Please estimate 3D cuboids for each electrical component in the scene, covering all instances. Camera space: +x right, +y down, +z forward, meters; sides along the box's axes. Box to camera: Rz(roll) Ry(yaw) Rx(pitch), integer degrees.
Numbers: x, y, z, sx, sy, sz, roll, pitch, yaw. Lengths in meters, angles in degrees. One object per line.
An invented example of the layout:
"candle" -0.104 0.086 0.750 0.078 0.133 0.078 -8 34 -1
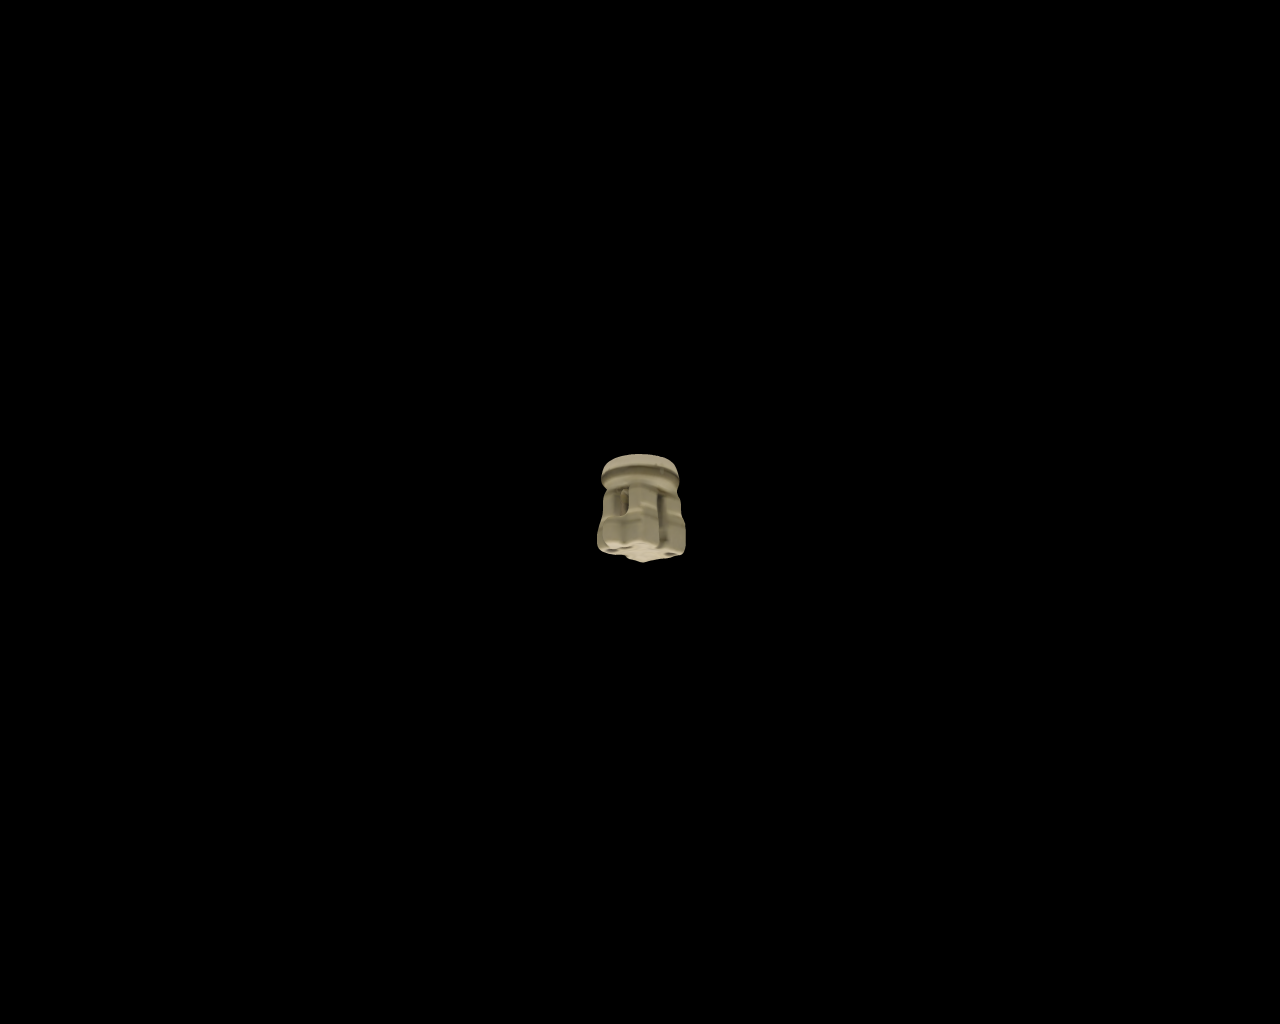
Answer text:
"electrical component" 0.001 -0.003 0.650 0.048 0.055 0.066 -14 -22 38
